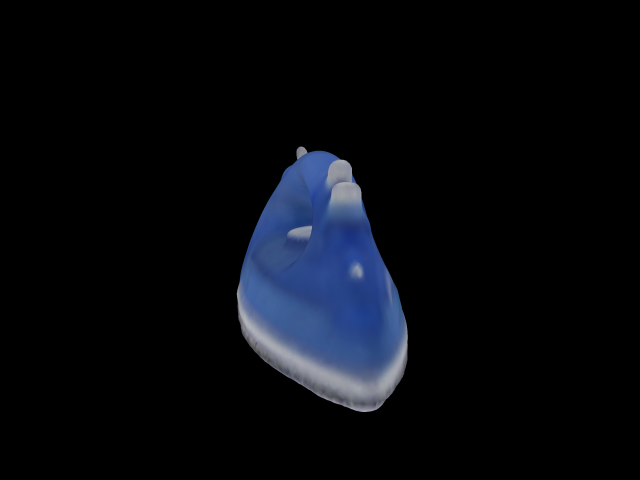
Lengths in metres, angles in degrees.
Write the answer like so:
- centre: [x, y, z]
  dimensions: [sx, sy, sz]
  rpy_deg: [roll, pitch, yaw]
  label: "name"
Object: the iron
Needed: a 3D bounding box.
- centre: [0.004, 0.001, 0.400]
  dimensions: [0.119, 0.141, 0.258]
  rpy_deg: [-1, 7, -11]
  label: "iron"
